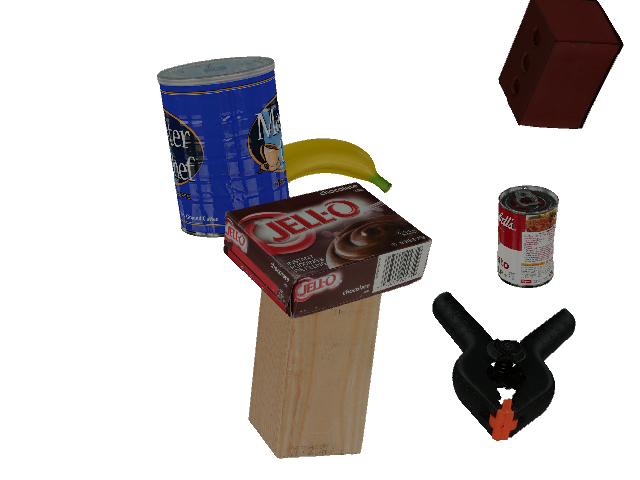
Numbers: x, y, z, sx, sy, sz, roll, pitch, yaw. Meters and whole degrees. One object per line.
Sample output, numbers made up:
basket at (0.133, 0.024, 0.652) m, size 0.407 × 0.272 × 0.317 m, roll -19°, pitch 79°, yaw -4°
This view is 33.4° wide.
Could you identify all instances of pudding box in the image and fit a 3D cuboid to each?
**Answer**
pudding box at (0.004, 0.004, 0.723) m, size 0.113 × 0.039 × 0.090 m, roll -13°, pitch 37°, yaw -33°

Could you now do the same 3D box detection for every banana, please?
banana at (-0.009, -0.078, 1.132) m, size 0.197 × 0.037 × 0.070 m, roll -8°, pitch 48°, yaw -38°

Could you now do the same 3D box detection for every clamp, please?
clamp at (0.156, 0.096, 0.856) m, size 0.120 × 0.039 × 0.171 m, roll -2°, pitch 32°, yaw 1°

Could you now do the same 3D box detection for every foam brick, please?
foam brick at (0.165, -0.123, 0.741) m, size 0.051 × 0.053 × 0.078 m, roll -1°, pitch -42°, yaw -15°

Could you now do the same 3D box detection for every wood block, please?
wood block at (-0.005, 0.091, 1.013) m, size 0.090 × 0.206 × 0.091 m, roll 1°, pitch 14°, yaw -22°

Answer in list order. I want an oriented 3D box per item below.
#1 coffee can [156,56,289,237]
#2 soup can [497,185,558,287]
coffee can at (-0.084, -0.085, 0.946) m, size 0.103 × 0.140 × 0.103 m, roll -6°, pitch 18°, yaw 2°
soup can at (0.242, -0.004, 1.247) m, size 0.068 × 0.102 × 0.068 m, roll -3°, pitch 30°, yaw 2°
